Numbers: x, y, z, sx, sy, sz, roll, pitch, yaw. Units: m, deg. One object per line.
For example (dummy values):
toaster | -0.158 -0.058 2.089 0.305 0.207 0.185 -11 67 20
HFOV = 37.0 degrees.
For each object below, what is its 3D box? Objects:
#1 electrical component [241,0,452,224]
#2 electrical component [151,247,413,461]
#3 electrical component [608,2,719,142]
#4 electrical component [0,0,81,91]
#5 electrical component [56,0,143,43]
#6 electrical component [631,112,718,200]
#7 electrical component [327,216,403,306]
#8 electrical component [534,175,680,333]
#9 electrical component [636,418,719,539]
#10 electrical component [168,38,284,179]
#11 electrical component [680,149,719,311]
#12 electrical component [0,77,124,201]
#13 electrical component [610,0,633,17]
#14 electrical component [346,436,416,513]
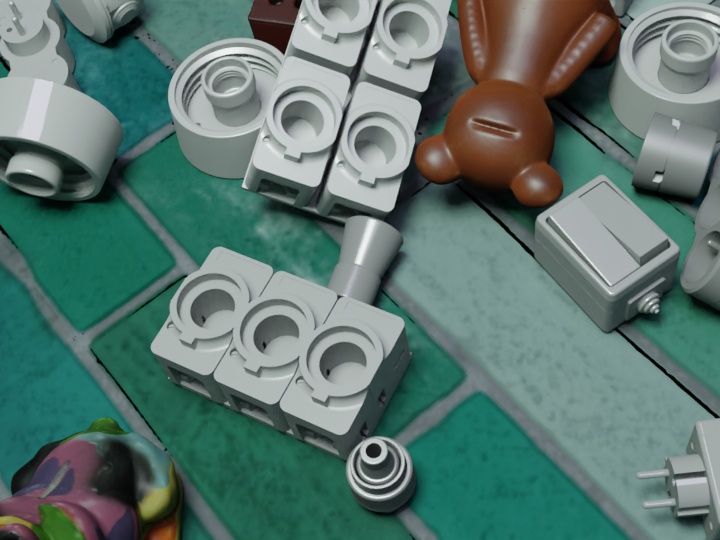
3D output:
electrical component | -0.007 -0.135 0.793 0.105 0.060 0.186 18 72 -8
electrical component | -0.052 0.054 0.727 0.150 0.061 0.089 21 65 19
electrical component | 0.244 -0.152 0.806 0.108 0.060 0.108 -4 59 6
electrical component | -0.275 -0.191 0.895 0.052 0.073 0.138 -19 59 -3
electrical component | -0.225 -0.238 0.914 0.051 0.080 0.080 -41 62 -21
electrical component | 0.226 -0.080 0.771 0.047 0.055 0.055 18 64 14
electrical component | 0.000 0.000 0.764 0.044 0.044 0.065 15 68 16
electrical component | 0.171 -0.009 0.732 0.062 0.061 0.096 -33 61 -11
electrical component | 0.208 0.130 0.653 0.077 0.047 0.065 -7 59 4
electrical component | -0.098 -0.133 0.843 0.108 0.060 0.108 -3 60 6
electrical component | 0.275 -0.028 0.735 0.074 0.052 0.138 27 65 -8
electrical component | -0.240 -0.091 0.816 0.108 0.108 0.060 6 67 12
electrical component | 0.195 -0.261 0.885 0.083 0.047 0.075 25 66 21
electrical component | 0.012 0.124 0.675 0.043 0.062 0.043 -4 59 6
